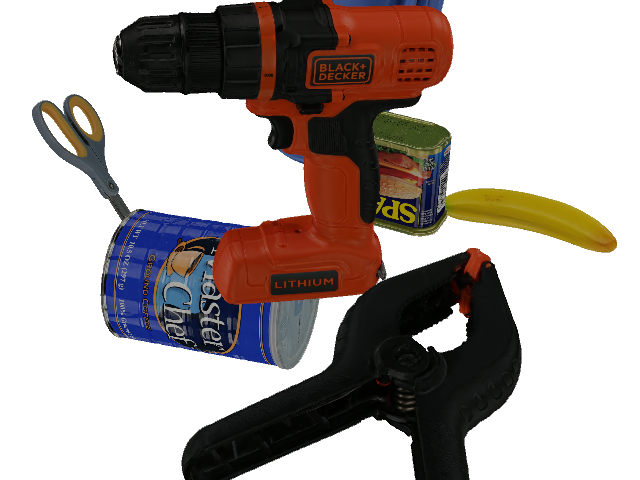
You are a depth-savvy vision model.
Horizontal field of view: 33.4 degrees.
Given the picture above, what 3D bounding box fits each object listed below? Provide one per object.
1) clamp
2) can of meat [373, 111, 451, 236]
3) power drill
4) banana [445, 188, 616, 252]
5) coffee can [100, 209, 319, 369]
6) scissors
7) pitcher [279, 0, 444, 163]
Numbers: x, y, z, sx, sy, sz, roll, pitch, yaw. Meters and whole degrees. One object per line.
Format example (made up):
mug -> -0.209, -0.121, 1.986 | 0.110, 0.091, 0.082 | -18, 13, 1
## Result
clamp -> 0.041, 0.067, 0.435 | 0.120, 0.039, 0.171 | 32, 52, 22
can of meat -> 0.061, -0.061, 0.920 | 0.102, 0.084, 0.057 | 16, 36, 21
power drill -> -0.024, -0.049, 0.616 | 0.184, 0.188, 0.057 | -3, 40, -11
banana -> 0.209, -0.022, 1.100 | 0.198, 0.037, 0.069 | 10, 38, 22
coffee can -> -0.081, 0.036, 0.814 | 0.140, 0.103, 0.102 | 9, 2, 16
scissors -> -0.216, -0.070, 1.094 | 0.016, 0.201, 0.096 | -26, 27, 28
pitcher -> 0.033, -0.194, 1.060 | 0.145, 0.243, 0.149 | 11, 19, -1
